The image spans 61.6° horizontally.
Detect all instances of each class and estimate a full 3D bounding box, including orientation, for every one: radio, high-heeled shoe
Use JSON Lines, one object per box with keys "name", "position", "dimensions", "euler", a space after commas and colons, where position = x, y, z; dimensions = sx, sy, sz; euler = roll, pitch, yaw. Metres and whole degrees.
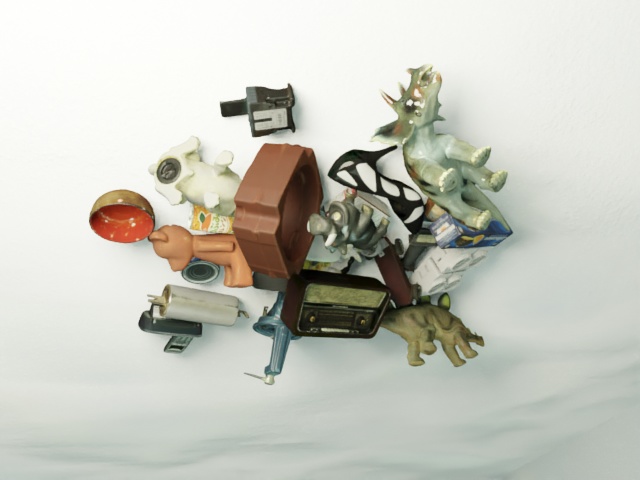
{"name": "radio", "position": [0.034, 0.141, 1.161], "dimensions": [0.229, 0.073, 0.131], "euler": [9, 107, -30]}
{"name": "high-heeled shoe", "position": [0.112, -0.076, 1.035], "dimensions": [0.145, 0.086, 0.248], "euler": [-29, 125, -6]}

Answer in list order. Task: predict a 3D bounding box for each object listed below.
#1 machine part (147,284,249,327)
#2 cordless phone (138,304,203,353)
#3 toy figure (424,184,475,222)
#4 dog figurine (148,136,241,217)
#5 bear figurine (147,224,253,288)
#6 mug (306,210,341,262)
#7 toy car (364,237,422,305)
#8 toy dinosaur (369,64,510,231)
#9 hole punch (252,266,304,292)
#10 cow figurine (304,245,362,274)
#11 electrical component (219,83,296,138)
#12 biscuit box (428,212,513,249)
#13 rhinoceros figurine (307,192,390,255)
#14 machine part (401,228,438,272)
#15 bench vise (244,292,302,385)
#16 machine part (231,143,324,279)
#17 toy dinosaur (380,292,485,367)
{"name": "machine part", "position": [-0.278, 0.152, 1.242], "dimensions": [0.243, 0.079, 0.079], "euler": [13, 136, -29]}
{"name": "cordless phone", "position": [-0.376, 0.227, 1.310], "dimensions": [0.146, 0.089, 0.184], "euler": [11, 141, -26]}
{"name": "toy figure", "position": [0.254, -0.083, 1.102], "dimensions": [0.064, 0.058, 0.154], "euler": [40, 131, 1]}
{"name": "dog figurine", "position": [-0.191, -0.089, 0.962], "dimensions": [0.172, 0.121, 0.190], "euler": [25, 174, 18]}
{"name": "bear figurine", "position": [-0.238, 0.034, 1.062], "dimensions": [0.196, 0.132, 0.120], "euler": [-1, 176, -24]}
{"name": "mug", "position": [-0.002, -0.003, 1.110], "dimensions": [0.107, 0.109, 0.081], "euler": [25, 166, -40]}
{"name": "toy car", "position": [0.168, 0.069, 1.234], "dimensions": [0.089, 0.053, 0.201], "euler": [-10, 122, 28]}
{"name": "toy dinosaur", "position": [0.215, -0.126, 0.955], "dimensions": [0.131, 0.192, 0.404], "euler": [-48, 142, -1]}
{"name": "hole punch", "position": [-0.098, 0.042, 1.156], "dimensions": [0.142, 0.092, 0.115], "euler": [12, 104, -25]}
{"name": "cow figurine", "position": [0.042, 0.048, 1.198], "dimensions": [0.098, 0.068, 0.167], "euler": [20, 132, -33]}
{"name": "electrical component", "position": [-0.100, -0.207, 0.861], "dimensions": [0.119, 0.048, 0.074], "euler": [-6, 141, -10]}
{"name": "biscuit box", "position": [0.325, -0.022, 1.146], "dimensions": [0.202, 0.059, 0.063], "euler": [-2, 149, -40]}
{"name": "rhinoceros figurine", "position": [0.050, -0.025, 0.989], "dimensions": [0.190, 0.073, 0.112], "euler": [13, 113, -55]}
{"name": "machine part", "position": [0.226, 0.020, 1.238], "dimensions": [0.084, 0.039, 0.138], "euler": [-4, 140, -23]}
{"name": "bench vise", "position": [-0.088, 0.211, 1.246], "dimensions": [0.129, 0.240, 0.223], "euler": [22, 153, -22]}
{"name": "machine part", "position": [-0.069, -0.052, 0.935], "dimensions": [0.087, 0.201, 0.200], "euler": [9, 146, 17]}
{"name": "toy dinosaur", "position": [0.246, 0.210, 1.349], "dimensions": [0.471, 0.199, 0.105], "euler": [15, 136, -30]}
